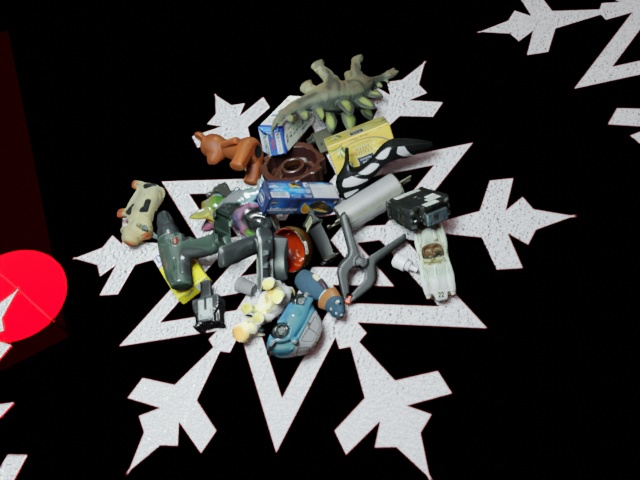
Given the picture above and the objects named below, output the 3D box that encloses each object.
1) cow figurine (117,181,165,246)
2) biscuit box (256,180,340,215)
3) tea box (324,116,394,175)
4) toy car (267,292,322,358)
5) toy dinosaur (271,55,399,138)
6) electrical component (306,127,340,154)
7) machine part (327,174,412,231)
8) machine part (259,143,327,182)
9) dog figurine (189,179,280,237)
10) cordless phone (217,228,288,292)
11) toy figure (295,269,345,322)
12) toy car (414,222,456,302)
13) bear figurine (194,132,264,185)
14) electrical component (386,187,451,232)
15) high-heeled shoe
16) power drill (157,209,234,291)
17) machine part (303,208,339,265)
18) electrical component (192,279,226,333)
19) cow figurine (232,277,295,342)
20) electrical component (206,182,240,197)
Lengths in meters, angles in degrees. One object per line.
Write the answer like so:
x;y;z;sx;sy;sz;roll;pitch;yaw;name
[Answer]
-0.490;-0.069;1.488;0.127;0.085;0.195;5;62;25;cow figurine
-0.054;-0.103;1.328;0.202;0.062;0.059;-2;53;-31;biscuit box
0.106;-0.241;1.394;0.170;0.098;0.068;-23;29;4;tea box
-0.048;0.203;1.204;0.103;0.109;0.161;31;60;5;toy car
0.039;-0.386;1.450;0.471;0.105;0.199;-25;66;-25;toy dinosaur
0.016;-0.277;1.483;0.102;0.045;0.078;-29;86;1;electrical component
0.123;-0.090;1.326;0.243;0.079;0.079;-32;58;-2;machine part
-0.070;-0.185;1.420;0.179;0.055;0.179;-7;43;7;machine part
-0.223;-0.057;1.392;0.219;0.108;0.191;-19;61;10;dog figurine
-0.162;0.058;1.241;0.089;0.146;0.184;14;21;34;cordless phone
0.006;0.125;1.246;0.058;0.064;0.155;-39;57;-24;toy figure
0.260;0.045;1.222;0.074;0.056;0.202;-10;59;10;toy car
-0.261;-0.235;1.493;0.196;0.120;0.132;5;67;21;bear figurine
0.234;-0.071;1.250;0.115;0.058;0.134;-23;25;-16;electrical component
0.161;-0.173;1.349;0.249;0.145;0.086;-5;24;4;high-heeled shoe
-0.315;-0.004;1.323;0.207;0.086;0.232;-20;64;16;power drill
-0.003;-0.004;1.321;0.039;0.084;0.139;-13;63;-30;machine part
-0.273;0.161;1.314;0.075;0.047;0.119;-16;58;6;electrical component
-0.132;0.168;1.254;0.167;0.098;0.068;-49;65;8;cow figurine
-0.269;-0.131;1.492;0.094;0.021;0.063;-28;57;0;electrical component
